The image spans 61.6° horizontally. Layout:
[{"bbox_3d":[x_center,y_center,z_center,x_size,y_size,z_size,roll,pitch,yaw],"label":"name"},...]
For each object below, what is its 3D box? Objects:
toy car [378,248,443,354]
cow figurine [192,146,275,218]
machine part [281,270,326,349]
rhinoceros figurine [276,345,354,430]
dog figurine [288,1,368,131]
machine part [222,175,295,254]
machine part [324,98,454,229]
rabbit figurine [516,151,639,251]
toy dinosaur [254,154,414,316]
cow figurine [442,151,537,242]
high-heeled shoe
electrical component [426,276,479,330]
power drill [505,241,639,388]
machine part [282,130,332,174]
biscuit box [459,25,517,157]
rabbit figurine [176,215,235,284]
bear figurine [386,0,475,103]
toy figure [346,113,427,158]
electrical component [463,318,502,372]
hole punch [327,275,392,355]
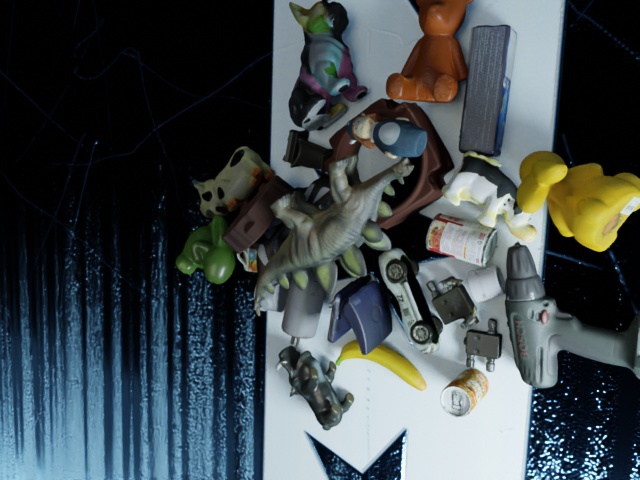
[{"bbox_3d":[0.165,0.109,0.973,0.056,0.073,0.201,-26,80,29],"label":"toy car"},{"bbox_3d":[-0.202,-0.123,1.189,0.195,0.085,0.127,-48,67,24],"label":"cow figurine"},{"bbox_3d":[-0.027,0.110,1.099,0.079,0.079,0.243,22,105,30],"label":"machine part"},{"bbox_3d":[-0.015,0.299,1.118,0.190,0.073,0.112,52,130,16],"label":"rhinoceros figurine"},{"bbox_3d":[-0.009,-0.344,1.031,0.191,0.108,0.219,-33,72,34],"label":"dog figurine"},{"bbox_3d":[-0.127,-0.053,1.089,0.056,0.179,0.179,41,120,-12],"label":"machine part"},{"bbox_3d":[0.120,-0.137,0.974,0.201,0.087,0.201,-33,78,31],"label":"machine part"},{"bbox_3d":[0.360,-0.071,0.798,0.173,0.162,0.121,54,134,38],"label":"rabbit figurine"},{"bbox_3d":[-0.002,-0.003,0.967,0.471,0.105,0.198,-33,86,39],"label":"toy dinosaur"},{"bbox_3d":[0.289,-0.070,0.869,0.167,0.068,0.098,32,108,7],"label":"cow figurine"},{"bbox_3d":[-0.038,-0.010,1.076,0.145,0.086,0.248,18,87,48],"label":"high-heeled shoe"},{"bbox_3d":[0.236,0.110,0.944,0.078,0.045,0.102,-27,79,31],"label":"electrical component"},{"bbox_3d":[0.389,0.121,0.823,0.208,0.086,0.231,2,97,30],"label":"power drill"},{"bbox_3d":[-0.023,-0.176,1.089,0.139,0.039,0.084,30,106,40],"label":"machine part"},{"bbox_3d":[0.273,-0.239,0.877,0.063,0.059,0.202,10,100,31],"label":"biscuit box"},{"bbox_3d":[-0.221,0.032,1.180,0.159,0.121,0.170,-59,30,4],"label":"rabbit figurine"},{"bbox_3d":[0.191,-0.326,0.886,0.120,0.132,0.195,14,108,25],"label":"bear figurine"},{"bbox_3d":[0.103,-0.179,0.898,0.155,0.057,0.064,22,68,32],"label":"toy figure"},{"bbox_3d":[0.282,0.180,0.933,0.063,0.021,0.094,6,98,34],"label":"electrical component"},{"bbox_3d":[0.080,0.140,1.004,0.092,0.142,0.115,20,119,32],"label":"hole punch"}]
